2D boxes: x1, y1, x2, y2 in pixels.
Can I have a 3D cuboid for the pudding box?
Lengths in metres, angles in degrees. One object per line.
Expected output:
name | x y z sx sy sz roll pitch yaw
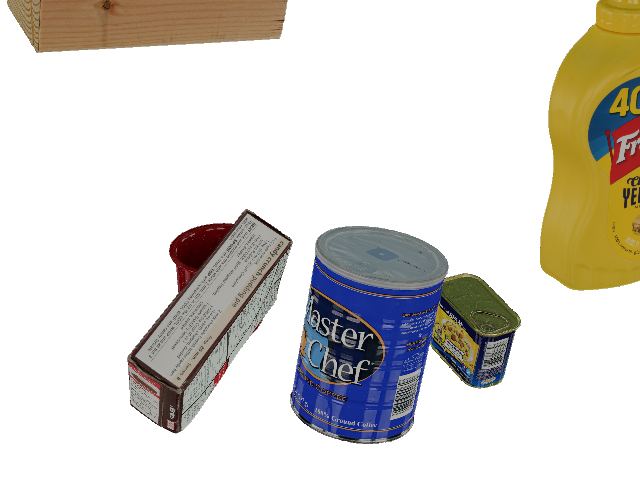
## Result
pudding box | -0.064 0.048 0.615 0.039 0.113 0.090 31 -25 7

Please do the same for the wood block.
wood block | -0.134 -0.214 0.851 0.205 0.091 0.090 -9 40 -28

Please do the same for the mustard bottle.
mustard bottle | 0.182 -0.069 0.641 0.096 0.192 0.058 -14 28 -20

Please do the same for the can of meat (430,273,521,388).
can of meat | 0.167 0.101 1.174 0.057 0.084 0.102 -13 40 -26

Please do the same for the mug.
mug | -0.088 0.046 1.005 0.093 0.081 0.117 -18 35 -28

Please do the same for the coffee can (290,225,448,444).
coffee can | 0.036 0.072 0.838 0.102 0.140 0.103 8 22 -4
